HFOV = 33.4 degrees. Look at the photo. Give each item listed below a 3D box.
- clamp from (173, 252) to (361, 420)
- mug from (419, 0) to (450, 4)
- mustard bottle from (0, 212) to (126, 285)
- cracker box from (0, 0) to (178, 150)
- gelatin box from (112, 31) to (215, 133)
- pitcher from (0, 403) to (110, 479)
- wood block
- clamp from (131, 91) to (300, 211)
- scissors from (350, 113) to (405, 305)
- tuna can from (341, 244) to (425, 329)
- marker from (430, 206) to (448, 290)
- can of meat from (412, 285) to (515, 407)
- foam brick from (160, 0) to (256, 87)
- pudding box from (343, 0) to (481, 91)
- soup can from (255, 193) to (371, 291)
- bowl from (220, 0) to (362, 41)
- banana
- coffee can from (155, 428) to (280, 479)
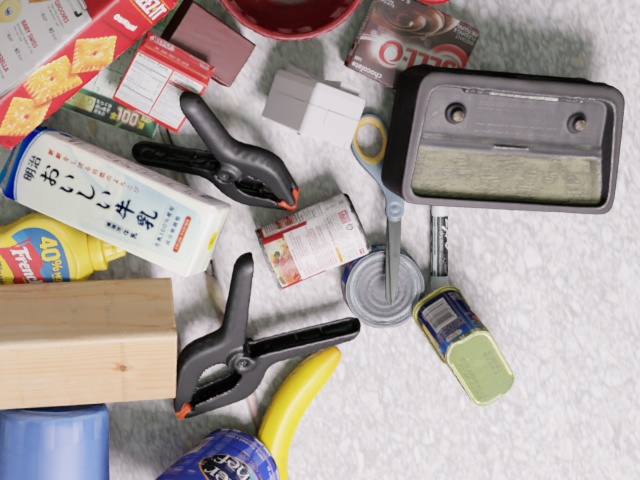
[{"bbox_3d":[-0.070,0.115,1.091,0.164,0.036,0.210,27,118,-29],"label":"clamp"},{"bbox_3d":[0.097,-0.279,1.023,0.081,0.093,0.117,-13,79,-12],"label":"mug"},{"bbox_3d":[-0.291,0.023,1.070,0.191,0.058,0.096,-10,107,-3],"label":"mustard bottle"},{"bbox_3d":[-0.264,-0.216,0.996,0.214,0.072,0.164,-40,67,2],"label":"cracker box"},{"bbox_3d":[-0.151,-0.152,1.028,0.073,0.089,0.030,27,53,-13],"label":"gelatin box"},{"bbox_3d":[-0.283,0.281,1.085,0.149,0.145,0.243,1,96,-20],"label":"pitcher"},{"bbox_3d":[-0.247,0.101,1.044,0.206,0.090,0.091,-2,129,-11],"label":"wood block"},{"bbox_3d":[-0.101,-0.075,1.063,0.171,0.120,0.039,37,55,-27],"label":"clamp"},{"bbox_3d":[0.059,-0.043,1.088,0.096,0.016,0.202,18,84,0],"label":"scissors"},{"bbox_3d":[0.066,0.049,1.114,0.086,0.034,0.086,-1,99,-4],"label":"tuna can"},{"bbox_3d":[0.125,-0.008,1.117,0.020,0.020,0.121,-2,99,-4],"label":"marker"},{"bbox_3d":[0.148,0.109,1.087,0.057,0.084,0.102,-34,124,1],"label":"can of meat"},{"bbox_3d":[-0.110,-0.192,1.045,0.078,0.053,0.051,33,92,-22],"label":"foam brick"},{"bbox_3d":[0.092,-0.192,1.074,0.113,0.039,0.090,24,97,-8],"label":"pudding box"},{"bbox_3d":[-0.007,0.001,1.083,0.102,0.068,0.068,-23,100,-1],"label":"soup can"},{"bbox_3d":[-0.030,-0.276,1.044,0.162,0.055,0.162,-1,99,-4],"label":"bowl"},{"bbox_3d":[-0.031,0.202,1.132,0.069,0.037,0.198,9,100,-24],"label":"banana"},{"bbox_3d":[-0.114,0.262,1.065,0.103,0.140,0.103,6,105,21],"label":"coffee can"}]
